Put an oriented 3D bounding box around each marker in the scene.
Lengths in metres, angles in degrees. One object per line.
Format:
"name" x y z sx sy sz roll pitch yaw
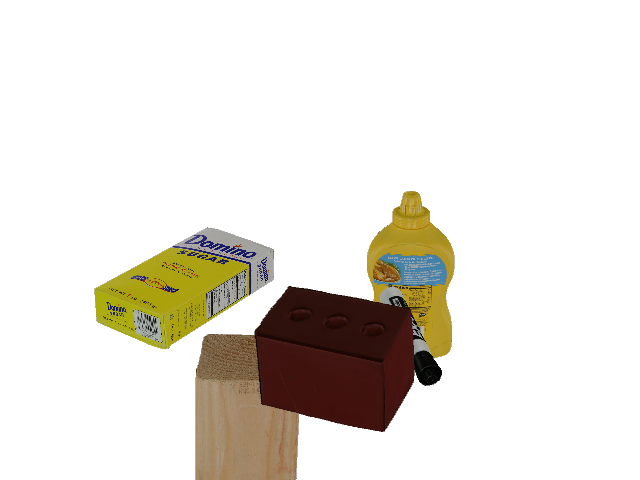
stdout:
"marker" 0.070 0.075 0.839 0.020 0.020 0.121 0 28 -13

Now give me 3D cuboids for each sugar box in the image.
"sugar box" -0.135 0.044 1.088 0.093 0.048 0.175 18 34 29

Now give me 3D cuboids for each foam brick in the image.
"foam brick" 0.009 0.066 0.603 0.078 0.051 0.053 9 31 19

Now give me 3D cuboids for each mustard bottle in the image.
"mustard bottle" 0.099 0.037 1.177 0.096 0.192 0.058 1 25 6

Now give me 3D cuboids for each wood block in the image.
"wood block" -0.065 0.196 0.957 0.090 0.206 0.091 2 20 -1
